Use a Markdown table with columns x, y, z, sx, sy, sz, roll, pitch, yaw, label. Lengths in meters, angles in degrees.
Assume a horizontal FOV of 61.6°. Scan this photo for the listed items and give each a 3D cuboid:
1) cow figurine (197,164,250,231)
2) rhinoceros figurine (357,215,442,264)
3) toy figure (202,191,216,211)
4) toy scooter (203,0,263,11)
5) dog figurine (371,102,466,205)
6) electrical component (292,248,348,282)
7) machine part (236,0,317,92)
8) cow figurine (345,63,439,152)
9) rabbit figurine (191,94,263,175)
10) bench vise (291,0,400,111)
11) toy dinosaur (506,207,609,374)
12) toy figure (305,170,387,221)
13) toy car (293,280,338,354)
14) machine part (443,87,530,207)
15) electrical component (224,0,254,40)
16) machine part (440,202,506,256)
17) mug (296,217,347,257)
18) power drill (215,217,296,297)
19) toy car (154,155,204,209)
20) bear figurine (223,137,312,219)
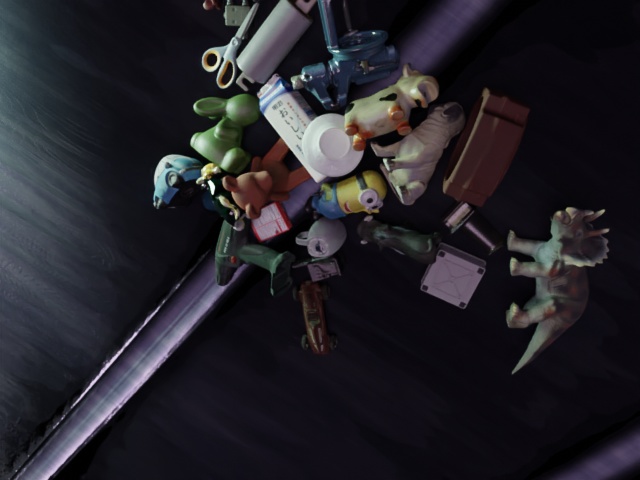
| x | y | z | sx | sy | sz | roll | pitch | yaw | label |
| --- | --- | --- | --- | --- | --- | --- | --- | --- | --- |
| -0.216 | -0.103 | 1.174 | 0.068 | 0.098 | 0.167 | -40 | 78 | 4 | cow figurine |
| 0.168 | 0.001 | 1.154 | 0.191 | 0.112 | 0.073 | 23 | 112 | 35 | rhinoceros figurine |
| -0.198 | -0.103 | 1.260 | 0.155 | 0.058 | 0.064 | -10 | 125 | 17 | toy figure |
| -0.172 | -0.521 | 1.081 | 0.184 | 0.075 | 0.135 | 14 | 87 | 13 | toy scooter |
| 0.224 | -0.173 | 1.102 | 0.191 | 0.121 | 0.172 | -28 | 141 | 2 | dog figurine |
| -0.002 | 0.062 | 1.251 | 0.119 | 0.075 | 0.047 | -16 | 103 | 16 | electrical component |
| -0.095 | -0.411 | 1.110 | 0.079 | 0.079 | 0.243 | 45 | 115 | -2 | machine part |
| 0.141 | -0.267 | 1.061 | 0.195 | 0.127 | 0.085 | -19 | 143 | 20 | cow figurine |
| -0.198 | -0.252 | 1.195 | 0.159 | 0.121 | 0.170 | 35 | 96 | 9 | rabbit figurine |
| 0.036 | -0.385 | 1.048 | 0.224 | 0.129 | 0.240 | -8 | 124 | 11 | bench vise |
| 0.487 | 0.099 | 1.107 | 0.192 | 0.131 | 0.404 | -1 | 115 | 17 | toy dinosaur |
| 0.057 | -0.097 | 1.175 | 0.180 | 0.082 | 0.089 | -11 | 79 | 26 | toy figure |
| -0.011 | 0.193 | 1.314 | 0.089 | 0.053 | 0.202 | -3 | 107 | 14 | toy car |
| 0.309 | -0.175 | 1.009 | 0.087 | 0.201 | 0.201 | 21 | 113 | 5 | machine part |
| -0.173 | -0.474 | 1.140 | 0.063 | 0.021 | 0.093 | 7 | 111 | 14 | electrical component |
| 0.330 | -0.025 | 1.146 | 0.139 | 0.039 | 0.084 | 38 | 106 | 3 | machine part |
| -0.002 | -0.004 | 1.211 | 0.110 | 0.107 | 0.080 | 5 | 109 | 12 | mug |
| -0.160 | 0.053 | 1.271 | 0.208 | 0.086 | 0.231 | 31 | 126 | 30 | power drill |
| -0.337 | -0.146 | 1.269 | 0.161 | 0.109 | 0.103 | -41 | 71 | 35 | toy car |
| -0.111 | -0.133 | 1.148 | 0.132 | 0.196 | 0.120 | -38 | 93 | 23 | bear figurine |
